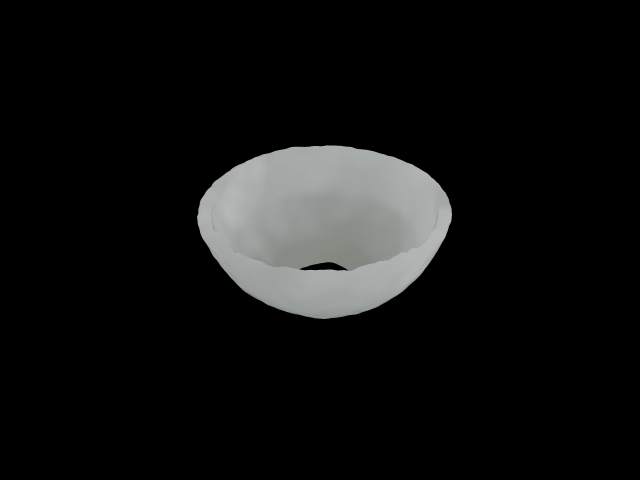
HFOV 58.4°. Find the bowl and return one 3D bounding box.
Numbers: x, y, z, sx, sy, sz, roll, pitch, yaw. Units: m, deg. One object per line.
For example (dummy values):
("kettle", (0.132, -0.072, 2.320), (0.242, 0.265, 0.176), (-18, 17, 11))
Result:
("bowl", (0.004, 0.001, 0.400), (0.167, 0.075, 0.167), (0, 35, 0))
